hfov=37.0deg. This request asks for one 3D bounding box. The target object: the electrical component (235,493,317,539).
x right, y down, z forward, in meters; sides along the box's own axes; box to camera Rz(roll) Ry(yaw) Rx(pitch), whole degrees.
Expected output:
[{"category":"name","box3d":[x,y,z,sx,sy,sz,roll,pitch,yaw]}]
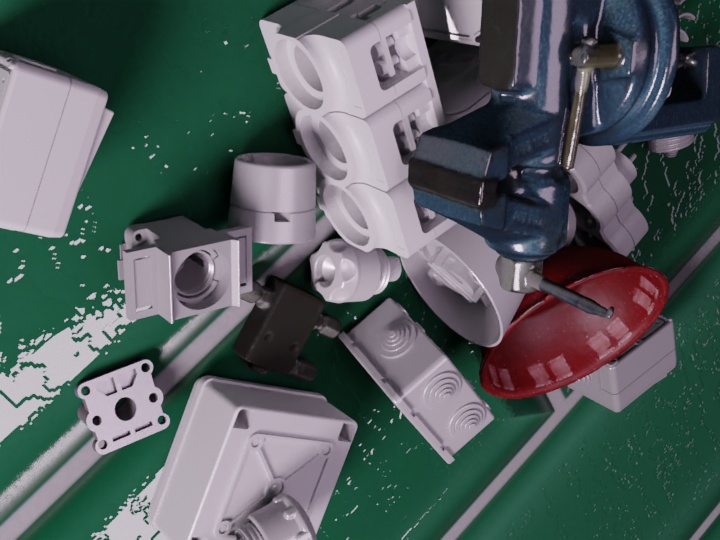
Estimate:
[{"category":"electrical component","box3d":[-0.061,0.173,0.679,0.062,0.048,0.048,-24,122,-22]}]

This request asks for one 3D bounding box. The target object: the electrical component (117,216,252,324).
[{"category":"electrical component","box3d":[-0.106,-0.003,0.632,0.081,0.064,0.042,-13,117,-34]}]

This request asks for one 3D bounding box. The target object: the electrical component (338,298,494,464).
[{"category":"electrical component","box3d":[0.041,0.076,0.763,0.048,0.099,0.099,-41,130,-2]}]

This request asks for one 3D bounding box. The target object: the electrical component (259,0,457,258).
[{"category":"electrical component","box3d":[0.001,-0.090,0.664,0.062,0.089,0.150,-35,127,-23]}]

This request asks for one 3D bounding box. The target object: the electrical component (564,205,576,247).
[{"category":"electrical component","box3d":[0.131,-0.036,0.824,0.055,0.048,0.066,3,107,-32]}]

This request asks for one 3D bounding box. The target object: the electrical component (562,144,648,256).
[{"category":"electrical component","box3d":[0.194,-0.072,0.853,0.073,0.052,0.138,-48,132,-13]}]

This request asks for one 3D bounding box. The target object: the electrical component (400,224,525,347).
[{"category":"electrical component","box3d":[0.073,-0.001,0.757,0.064,0.099,0.099,-54,132,-16]}]

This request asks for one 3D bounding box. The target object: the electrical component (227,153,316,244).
[{"category":"electrical component","box3d":[-0.054,-0.045,0.664,0.055,0.055,0.047,-7,109,-37]}]

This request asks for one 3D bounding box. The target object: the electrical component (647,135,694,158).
[{"category":"electrical component","box3d":[0.256,-0.131,0.885,0.043,0.043,0.081,-26,123,-28]}]

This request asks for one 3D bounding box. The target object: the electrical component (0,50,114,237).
[{"category":"electrical component","box3d":[-0.175,-0.059,0.553,0.061,0.062,0.096,13,100,-42]}]

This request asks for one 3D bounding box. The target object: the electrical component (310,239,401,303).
[{"category":"electrical component","box3d":[0.000,0.000,0.734,0.062,0.043,0.043,-2,110,-40]}]

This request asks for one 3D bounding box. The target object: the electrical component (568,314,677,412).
[{"category":"electrical component","box3d":[0.220,0.078,0.933,0.096,0.062,0.061,-32,126,-25]}]

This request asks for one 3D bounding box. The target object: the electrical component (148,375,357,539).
[{"category":"electrical component","box3d":[-0.071,0.134,0.724,0.109,0.056,0.108,15,98,-42]}]

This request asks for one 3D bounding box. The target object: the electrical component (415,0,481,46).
[{"category":"electrical component","box3d":[0.060,-0.196,0.669,0.061,0.062,0.096,-69,168,-61]}]

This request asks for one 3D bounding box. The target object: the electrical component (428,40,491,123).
[{"category":"electrical component","box3d":[0.083,-0.131,0.738,0.095,0.054,0.059,-40,129,-19]}]
